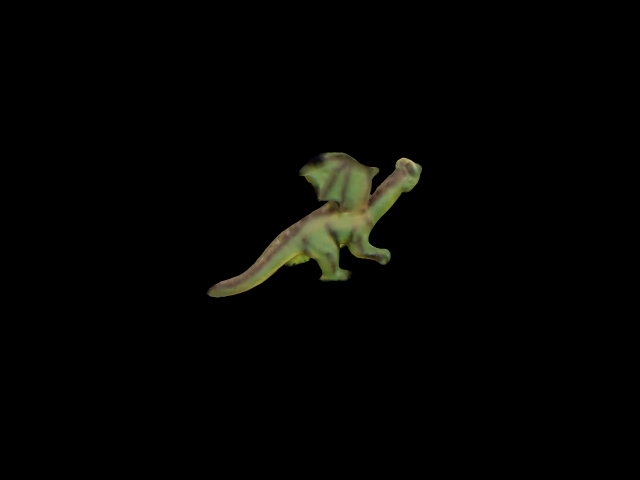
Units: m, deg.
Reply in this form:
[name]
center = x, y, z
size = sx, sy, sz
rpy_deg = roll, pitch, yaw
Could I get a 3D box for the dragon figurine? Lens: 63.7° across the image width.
[dragon figurine]
center = 0.003, -0.043, 0.850
size = 0.413, 0.237, 0.124
rpy_deg = -18, 42, -22
